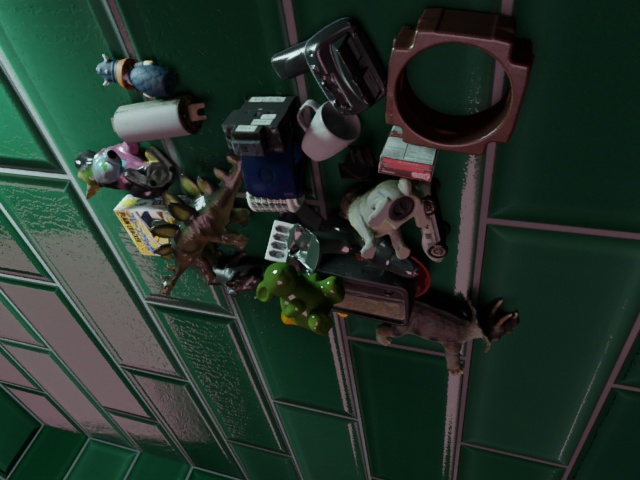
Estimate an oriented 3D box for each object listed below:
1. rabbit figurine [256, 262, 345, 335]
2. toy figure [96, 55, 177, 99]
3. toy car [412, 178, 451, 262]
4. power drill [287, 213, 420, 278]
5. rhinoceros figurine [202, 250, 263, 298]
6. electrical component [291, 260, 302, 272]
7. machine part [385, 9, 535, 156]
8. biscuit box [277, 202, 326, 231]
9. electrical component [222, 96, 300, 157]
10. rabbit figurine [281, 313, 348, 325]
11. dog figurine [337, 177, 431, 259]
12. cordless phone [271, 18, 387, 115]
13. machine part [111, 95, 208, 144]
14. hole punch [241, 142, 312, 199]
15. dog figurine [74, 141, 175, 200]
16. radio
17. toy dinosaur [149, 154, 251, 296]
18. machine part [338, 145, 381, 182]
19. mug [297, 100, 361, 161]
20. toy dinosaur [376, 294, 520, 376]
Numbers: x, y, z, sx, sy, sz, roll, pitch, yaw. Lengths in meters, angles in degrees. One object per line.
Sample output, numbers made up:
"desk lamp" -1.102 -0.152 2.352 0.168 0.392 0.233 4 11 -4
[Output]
"rabbit figurine" -0.053 0.092 1.083 0.159 0.121 0.170 13 155 45
"toy figure" -0.350 -0.309 1.019 0.155 0.064 0.057 17 177 14
"toy car" 0.213 -0.042 1.040 0.056 0.073 0.201 -4 133 23
"power drill" 0.055 0.016 1.050 0.232 0.207 0.085 39 128 43
"rhinoceros figurine" -0.213 0.089 1.350 0.191 0.112 0.073 9 136 28
"electrical component" -0.079 0.043 1.306 0.063 0.021 0.093 -3 135 27
"machine part" 0.208 -0.238 0.822 0.201 0.087 0.201 12 140 13
"biscuit box" -0.002 -0.004 1.191 0.202 0.059 0.063 40 135 -19
"electrical component" -0.106 -0.203 0.965 0.115 0.134 0.058 5 136 22
"rabbit figurine" -0.001 0.135 1.306 0.162 0.122 0.173 23 121 -5
"dog figurine" 0.104 -0.075 0.999 0.121 0.191 0.172 12 121 -30
"cordless phone" 0.008 -0.271 0.897 0.184 0.089 0.146 -3 135 42
"machine part" -0.323 -0.238 1.068 0.243 0.079 0.079 -2 134 25
"hole punch" -0.089 -0.135 1.025 0.142 0.092 0.115 4 94 16
"dog figurine" -0.452 -0.143 1.214 0.191 0.108 0.219 40 141 -23
"radio" 0.088 0.101 1.161 0.230 0.073 0.131 9 137 14
"toy dinosaur" -0.251 -0.044 1.174 0.198 0.105 0.471 24 117 -31
"machine part" 0.074 -0.135 0.989 0.084 0.039 0.139 8 170 4
"mug" 0.003 -0.195 0.969 0.109 0.081 0.107 34 145 -12
"toy dinosaur" 0.248 0.182 1.245 0.405 0.131 0.192 15 127 16
